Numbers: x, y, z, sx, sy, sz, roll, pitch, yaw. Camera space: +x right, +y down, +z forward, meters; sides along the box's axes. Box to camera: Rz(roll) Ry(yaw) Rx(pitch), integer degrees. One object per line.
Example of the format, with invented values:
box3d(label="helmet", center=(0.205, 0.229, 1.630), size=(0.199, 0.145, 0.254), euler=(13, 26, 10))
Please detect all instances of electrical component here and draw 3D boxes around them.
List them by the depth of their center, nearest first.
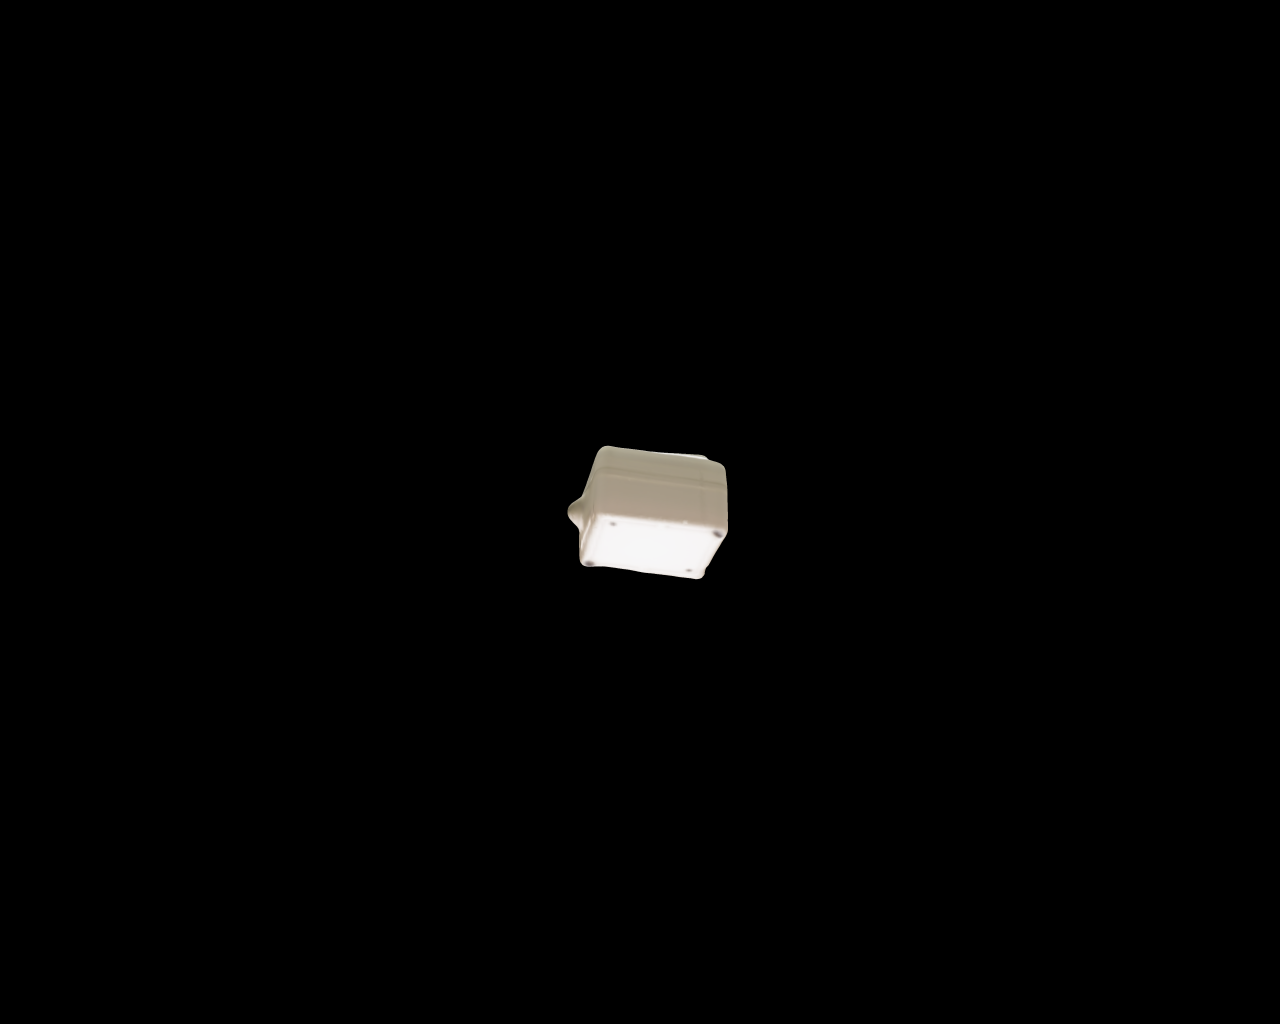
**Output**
box3d(label="electrical component", center=(0.001, -0.003, 0.650), size=(0.096, 0.061, 0.061), euler=(8, -35, -11))
